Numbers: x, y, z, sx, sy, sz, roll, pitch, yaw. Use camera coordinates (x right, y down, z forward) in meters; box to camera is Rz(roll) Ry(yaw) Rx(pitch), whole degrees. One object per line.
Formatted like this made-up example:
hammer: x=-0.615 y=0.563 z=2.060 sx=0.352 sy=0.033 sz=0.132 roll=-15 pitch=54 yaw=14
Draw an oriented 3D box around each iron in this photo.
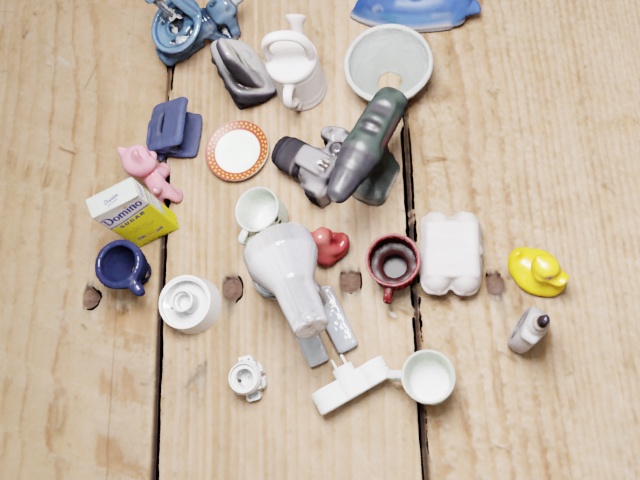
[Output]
iron: x=0.179 y=-0.486 z=1.101 sx=0.258 sy=0.141 sz=0.118 roll=-4 pitch=75 yaw=8

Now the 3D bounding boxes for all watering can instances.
watering can: x=-0.053 y=-0.338 z=1.072 sx=0.101 sy=0.194 sz=0.173 roll=-18 pitch=73 yaw=4

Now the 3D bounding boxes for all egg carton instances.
egg carton: x=0.228 y=0.023 z=0.996 sx=0.107 sy=0.069 sz=0.150 roll=-1 pitch=75 yaw=9

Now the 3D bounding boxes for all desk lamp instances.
desk lamp: x=-0.027 y=0.093 z=0.944 sx=0.118 sy=0.214 sz=0.203 roll=-27 pitch=73 yaw=2

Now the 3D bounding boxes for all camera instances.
camera: x=-0.014 y=-0.157 z=1.067 sx=0.136 sy=0.101 sz=0.143 roll=30 pitch=82 yaw=16

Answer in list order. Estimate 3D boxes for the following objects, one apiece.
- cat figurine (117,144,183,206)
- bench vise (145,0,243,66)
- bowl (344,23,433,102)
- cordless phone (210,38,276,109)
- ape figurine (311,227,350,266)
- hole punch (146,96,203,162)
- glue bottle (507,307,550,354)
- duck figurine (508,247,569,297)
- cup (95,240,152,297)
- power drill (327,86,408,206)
cat figurine: x=-0.333 y=-0.130 z=1.103 sx=0.067 sy=0.118 sz=0.127 roll=-32 pitch=72 yaw=0
bench vise: x=-0.262 y=-0.459 z=1.125 sx=0.207 sy=0.220 sz=0.121 roll=-43 pitch=73 yaw=-4
bowl: x=0.132 y=-0.323 z=1.101 sx=0.167 sy=0.075 sz=0.167 roll=-2 pitch=75 yaw=9
cordless phone: x=-0.164 y=-0.351 z=1.099 sx=0.094 sy=0.185 sz=0.147 roll=-32 pitch=72 yaw=0
ape figurine: x=0.009 y=0.004 z=1.025 sx=0.077 sy=0.092 sz=0.076 roll=26 pitch=81 yaw=15
hole punch: x=-0.297 y=-0.221 z=1.135 sx=0.101 sy=0.091 sz=0.109 roll=1 pitch=75 yaw=10
glue bottle: x=0.334 y=0.136 z=0.894 sx=0.037 sy=0.173 sz=0.078 roll=31 pitch=82 yaw=16
duck figurine: x=0.368 y=0.047 z=0.958 sx=0.104 sy=0.086 sz=0.077 roll=38 pitch=84 yaw=16
cup: x=-0.348 y=0.063 z=1.066 sx=0.092 sy=0.095 sz=0.117 roll=-41 pitch=73 yaw=-3
power drill: x=0.085 y=-0.137 z=0.989 sx=0.075 sy=0.208 sz=0.230 roll=22 pitch=80 yaw=15
